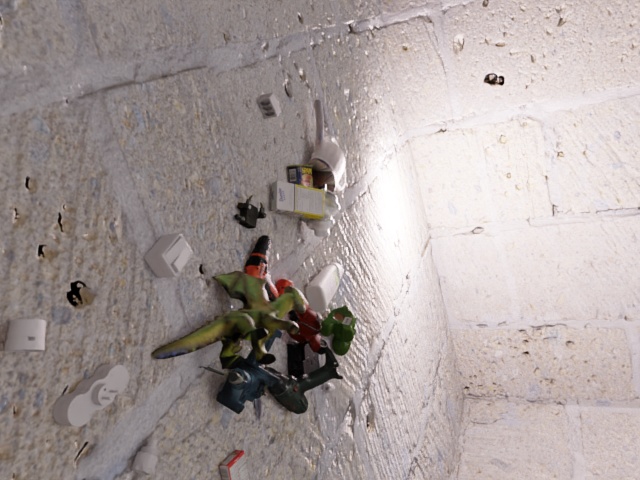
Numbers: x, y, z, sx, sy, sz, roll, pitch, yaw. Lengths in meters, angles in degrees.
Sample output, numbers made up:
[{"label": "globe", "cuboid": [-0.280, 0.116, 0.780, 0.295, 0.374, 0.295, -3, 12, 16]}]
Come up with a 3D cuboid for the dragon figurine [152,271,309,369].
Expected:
[{"label": "dragon figurine", "cuboid": [-0.199, 0.172, 1.237, 0.410, 0.119, 0.248, 3, 36, -27]}]

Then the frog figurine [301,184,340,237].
[{"label": "frog figurine", "cuboid": [0.005, -0.087, 1.729, 0.138, 0.161, 0.121, -22, -10, -5]}]

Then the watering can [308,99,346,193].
[{"label": "watering can", "cuboid": [0.015, -0.308, 1.848, 0.103, 0.341, 0.230, -6, 36, 26]}]
